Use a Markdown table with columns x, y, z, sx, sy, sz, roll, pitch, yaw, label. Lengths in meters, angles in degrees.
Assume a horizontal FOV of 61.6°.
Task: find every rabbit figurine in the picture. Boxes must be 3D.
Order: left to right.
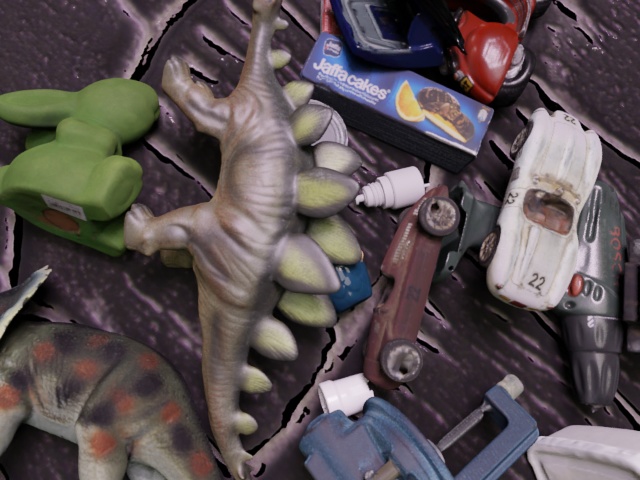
| x | y | z | sx | sy | sz | roll | pitch | yaw | label |
| --- | --- | --- | --- | --- | --- | --- | --- | --- | --- |
| -0.227 | -0.089 | 0.531 | 0.159 | 0.121 | 0.170 | 14 | 60 | 5 | rabbit figurine |

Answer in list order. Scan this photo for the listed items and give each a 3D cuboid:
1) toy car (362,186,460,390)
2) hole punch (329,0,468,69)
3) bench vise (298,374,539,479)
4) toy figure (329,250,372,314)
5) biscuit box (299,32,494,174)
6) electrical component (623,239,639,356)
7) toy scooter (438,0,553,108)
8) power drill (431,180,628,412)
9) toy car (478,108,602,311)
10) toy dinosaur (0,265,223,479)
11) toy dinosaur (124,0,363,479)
| x | y | z | sx | sy | sz | roll | pitch | yaw | label |
| --- | --- | --- | --- | --- | --- | --- | --- | --- | --- |
| 0.082 | 0.043 | 0.520 | 0.053 | 0.089 | 0.202 | 15 | 85 | -3 | toy car |
| 0.077 | -0.233 | 0.547 | 0.092 | 0.115 | 0.142 | -37 | 56 | 29 | hole punch |
| 0.107 | 0.209 | 0.456 | 0.241 | 0.128 | 0.224 | -32 | 52 | -22 | bench vise |
| -0.003 | -0.001 | 0.544 | 0.064 | 0.058 | 0.154 | -28 | 82 | -5 | toy figure |
| 0.077 | -0.145 | 0.576 | 0.203 | 0.063 | 0.059 | 24 | 77 | 0 | biscuit box |
| 0.340 | 0.061 | 0.526 | 0.058 | 0.134 | 0.115 | -4 | 75 | 40 | electrical component |
| 0.177 | -0.239 | 0.597 | 0.135 | 0.075 | 0.184 | 21 | 75 | -1 | toy scooter |
| 0.215 | 0.036 | 0.545 | 0.207 | 0.086 | 0.232 | 15 | 77 | 2 | power drill |
| 0.207 | -0.033 | 0.497 | 0.073 | 0.056 | 0.201 | 23 | 74 | -4 | toy car |
| -0.204 | 0.143 | 0.476 | 0.405 | 0.131 | 0.192 | 22 | 78 | -7 | toy dinosaur |
| -0.066 | 0.000 | 0.484 | 0.199 | 0.105 | 0.470 | 11 | 96 | 14 | toy dinosaur |
